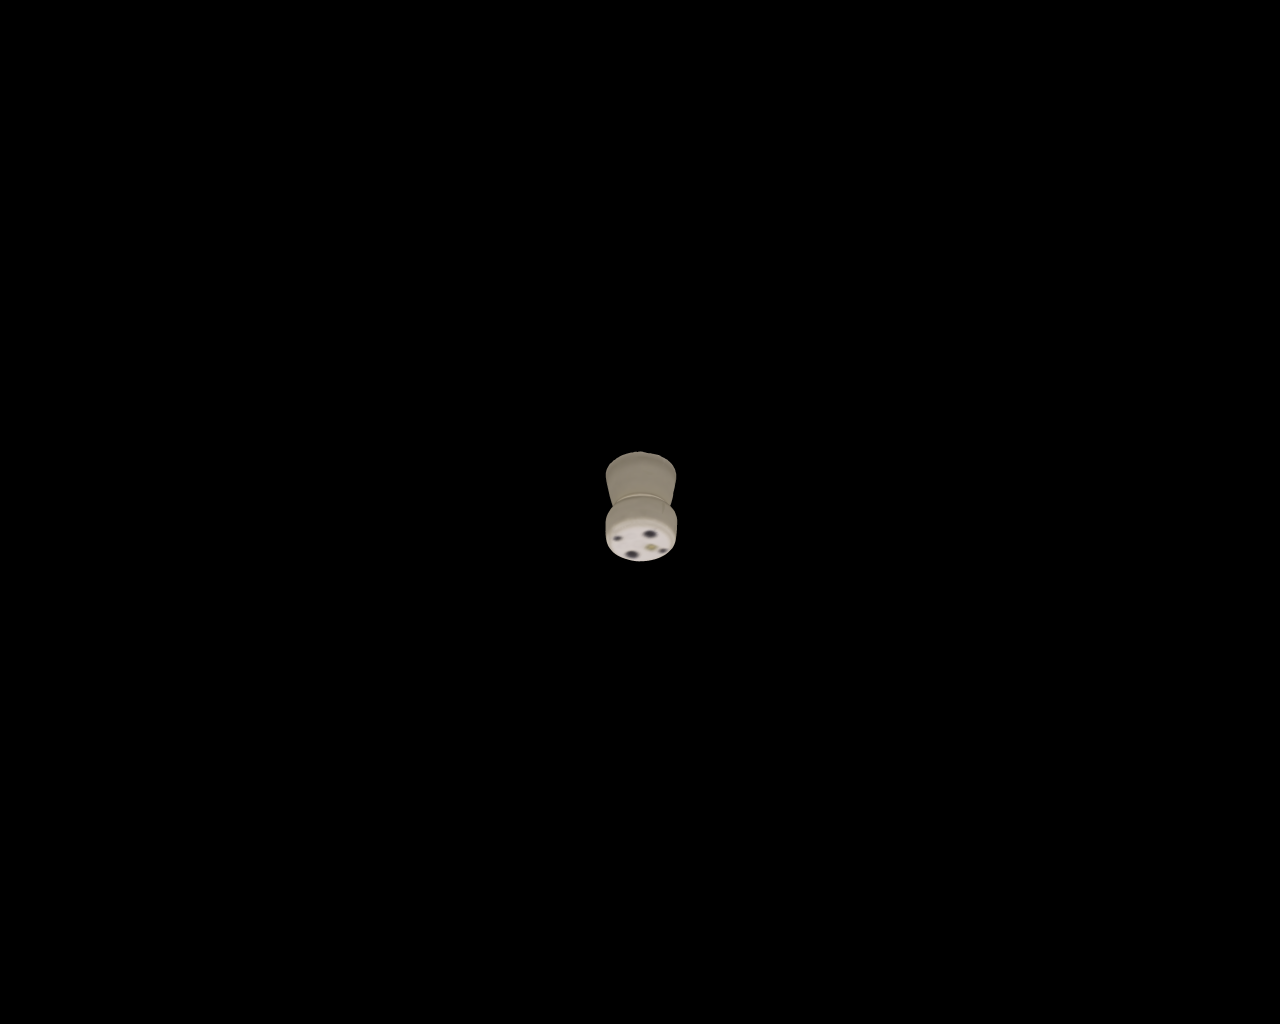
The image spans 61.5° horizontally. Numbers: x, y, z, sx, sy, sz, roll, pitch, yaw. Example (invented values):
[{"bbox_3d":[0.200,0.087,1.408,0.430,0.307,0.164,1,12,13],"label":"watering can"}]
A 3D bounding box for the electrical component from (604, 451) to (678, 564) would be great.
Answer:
[{"bbox_3d":[0.001,-0.003,0.650,0.045,0.055,0.044,0,-38,0],"label":"electrical component"}]
